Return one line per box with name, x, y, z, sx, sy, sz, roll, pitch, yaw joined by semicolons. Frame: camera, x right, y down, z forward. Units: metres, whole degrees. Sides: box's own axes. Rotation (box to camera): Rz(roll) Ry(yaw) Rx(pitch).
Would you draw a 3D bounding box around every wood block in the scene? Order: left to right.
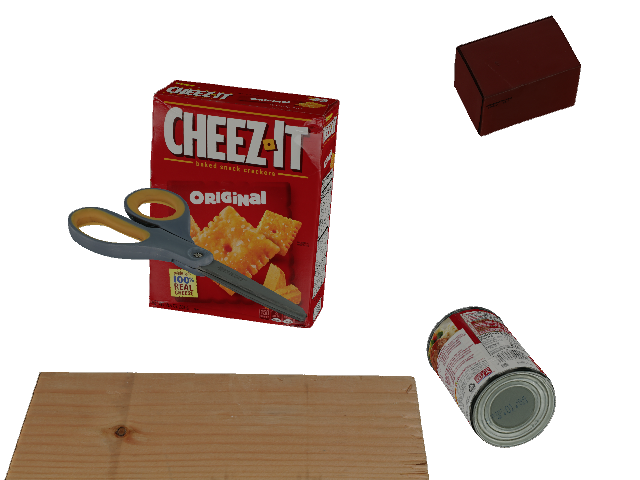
wood block;-0.051;0.131;0.572;0.206;0.090;0.091;1;33;-1

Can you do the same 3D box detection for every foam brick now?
foam brick;0.145;-0.122;0.789;0.078;0.051;0.053;-18;-28;-4

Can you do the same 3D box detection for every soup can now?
soup can;0.129;0.102;0.816;0.068;0.068;0.102;0;23;-14

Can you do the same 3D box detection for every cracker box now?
cracker box;-0.075;-0.032;1.008;0.164;0.214;0.072;8;21;9

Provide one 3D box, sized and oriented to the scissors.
scissors;-0.082;0.003;0.751;0.202;0.016;0.096;16;34;19
